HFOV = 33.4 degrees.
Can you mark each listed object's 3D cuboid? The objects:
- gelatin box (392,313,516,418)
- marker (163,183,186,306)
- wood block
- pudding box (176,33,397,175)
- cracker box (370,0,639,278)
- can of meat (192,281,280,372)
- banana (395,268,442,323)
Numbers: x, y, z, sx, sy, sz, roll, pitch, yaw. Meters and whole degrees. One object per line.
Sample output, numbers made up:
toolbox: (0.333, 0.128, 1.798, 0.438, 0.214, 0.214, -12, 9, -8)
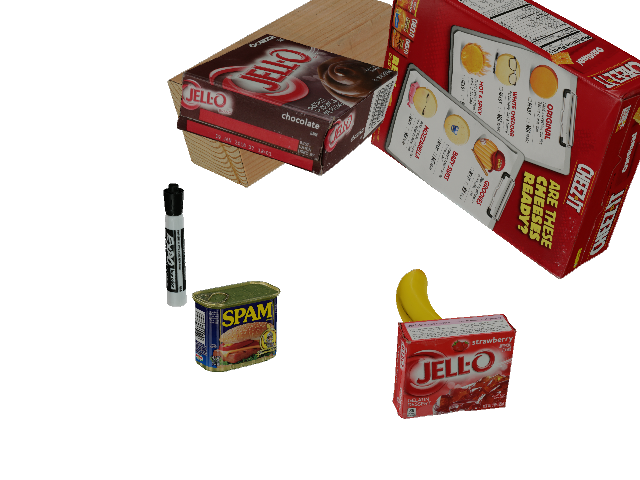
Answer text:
gelatin box: (0.103, 0.098, 0.830, 0.089, 0.073, 0.030, -4, 29, -12)
marker: (-0.137, 0.004, 1.008, 0.020, 0.121, 0.020, 1, 22, -1)
wood block: (-0.027, -0.148, 1.002, 0.205, 0.091, 0.090, -35, 41, -28)
pudding box: (-0.017, -0.081, 0.612, 0.090, 0.039, 0.113, 20, 25, 15)
cracker box: (0.143, -0.099, 0.826, 0.072, 0.164, 0.214, -27, 51, -34)
can of meat: (-0.098, 0.100, 1.242, 0.101, 0.084, 0.058, -10, 19, -36)
banana: (0.123, 0.085, 1.212, 0.069, 0.037, 0.198, 5, 24, -24)
